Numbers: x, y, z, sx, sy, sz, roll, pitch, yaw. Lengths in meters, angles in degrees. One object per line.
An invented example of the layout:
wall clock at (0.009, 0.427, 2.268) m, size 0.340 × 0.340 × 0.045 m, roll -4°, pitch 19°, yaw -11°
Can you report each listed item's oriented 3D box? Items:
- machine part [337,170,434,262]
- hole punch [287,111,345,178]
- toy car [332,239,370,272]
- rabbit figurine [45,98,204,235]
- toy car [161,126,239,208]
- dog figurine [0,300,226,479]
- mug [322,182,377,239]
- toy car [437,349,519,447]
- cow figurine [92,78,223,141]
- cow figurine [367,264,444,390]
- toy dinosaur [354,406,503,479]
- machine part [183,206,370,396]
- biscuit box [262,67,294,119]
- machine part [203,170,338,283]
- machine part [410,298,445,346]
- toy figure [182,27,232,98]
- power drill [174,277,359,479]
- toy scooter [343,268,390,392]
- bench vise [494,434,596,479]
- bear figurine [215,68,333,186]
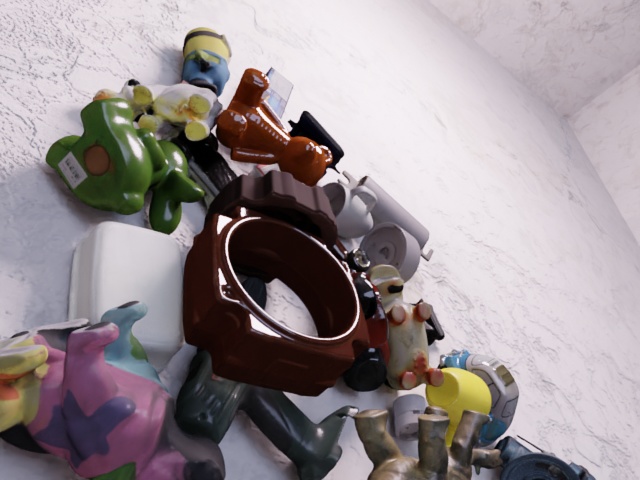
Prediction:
machine part at (0.127, -0.042, 1.034) m, size 0.243 × 0.079 × 0.079 m, roll 42°, pitch 35°, yaw -12°
hole punch at (-0.028, -0.156, 0.975) m, size 0.142 × 0.092 × 0.116 m, roll 44°, pitch -8°, yaw -2°
toy car at (-0.002, -0.003, 0.845) m, size 0.202 × 0.089 × 0.053 m, roll 47°, pitch 38°, yaw 0°
rabbit figurine at (-0.217, -0.093, 0.681) m, size 0.159 × 0.121 × 0.170 m, roll 46°, pitch 20°, yaw 7°
toy car at (-0.155, -0.087, 0.794) m, size 0.202 × 0.056 × 0.073 m, roll 50°, pitch 41°, yaw 4°
dog figurine at (-0.189, 0.176, 0.464) m, size 0.108 × 0.192 × 0.219 m, roll -139°, pitch -147°, yaw -85°
mug at (0.053, -0.052, 0.946) m, size 0.107 × 0.109 × 0.081 m, roll 30°, pitch 31°, yaw -46°
toy car at (0.275, 0.248, 0.896) m, size 0.109 × 0.103 × 0.162 m, roll -1°, pitch 60°, yaw -49°
cow figurine at (-0.229, -0.195, 0.768) m, size 0.167 × 0.068 × 0.098 m, roll 8°, pitch 29°, yaw 0°
cow figurine at (0.114, 0.132, 0.828) m, size 0.085 × 0.127 × 0.195 m, roll -5°, pitch 76°, yaw -24°
toy dinosaur at (0.102, 0.293, 0.603) m, size 0.471 × 0.105 × 0.198 m, roll 14°, pitch 71°, yaw -46°
machine part at (-0.049, 0.066, 0.619) m, size 0.201 × 0.087 × 0.202 m, roll 22°, pitch 33°, yaw -29°
biscuit box at (-0.102, -0.238, 0.985) m, size 0.059 × 0.063 × 0.203 m, roll 35°, pitch 37°, yaw -20°
machine part at (-0.068, -0.015, 0.722) m, size 0.179 × 0.179 × 0.056 m, roll 24°, pitch 39°, yaw -31°
machine part at (0.167, 0.140, 0.938) m, size 0.139 × 0.039 × 0.084 m, roll 14°, pitch 53°, yaw -41°
toy figure at (-0.199, -0.303, 0.928) m, size 0.089 × 0.082 × 0.180 m, roll 30°, pitch 41°, yaw -28°
power drill at (-0.053, 0.169, 0.637) m, size 0.207 × 0.086 × 0.232 m, roll 46°, pitch 36°, yaw -11°
toy scooter at (0.054, 0.114, 0.766) m, size 0.075 × 0.183 × 0.135 m, roll -7°, pitch 25°, yaw -5°
bench vise at (0.362, 0.406, 0.806) m, size 0.224 × 0.129 × 0.240 m, roll 45°, pitch 17°, yaw 9°
bear figurine at (-0.063, -0.154, 0.845) m, size 0.196 × 0.132 × 0.120 m, roll 30°, pitch 70°, yaw -10°
